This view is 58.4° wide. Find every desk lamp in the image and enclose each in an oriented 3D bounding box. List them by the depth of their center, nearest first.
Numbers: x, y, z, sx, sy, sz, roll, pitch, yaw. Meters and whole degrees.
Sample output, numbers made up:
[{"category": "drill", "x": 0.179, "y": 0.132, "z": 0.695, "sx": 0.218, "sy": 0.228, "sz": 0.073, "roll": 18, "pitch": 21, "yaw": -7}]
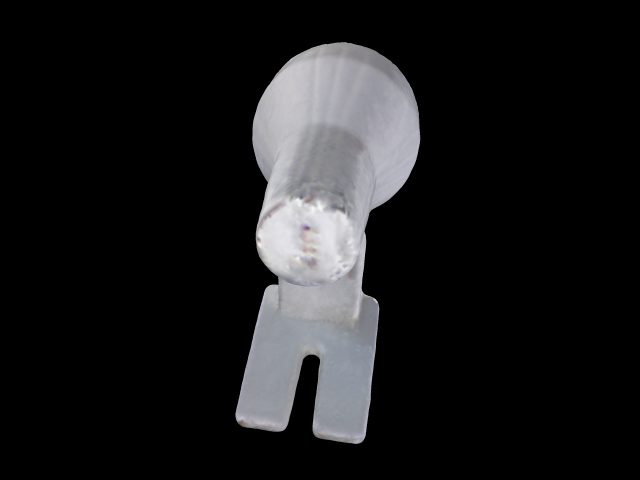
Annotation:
[{"category": "desk lamp", "x": 0.004, "y": 0.001, "z": 0.400, "sx": 0.118, "sy": 0.214, "sz": 0.203, "roll": 5, "pitch": 51, "yaw": 5}]
